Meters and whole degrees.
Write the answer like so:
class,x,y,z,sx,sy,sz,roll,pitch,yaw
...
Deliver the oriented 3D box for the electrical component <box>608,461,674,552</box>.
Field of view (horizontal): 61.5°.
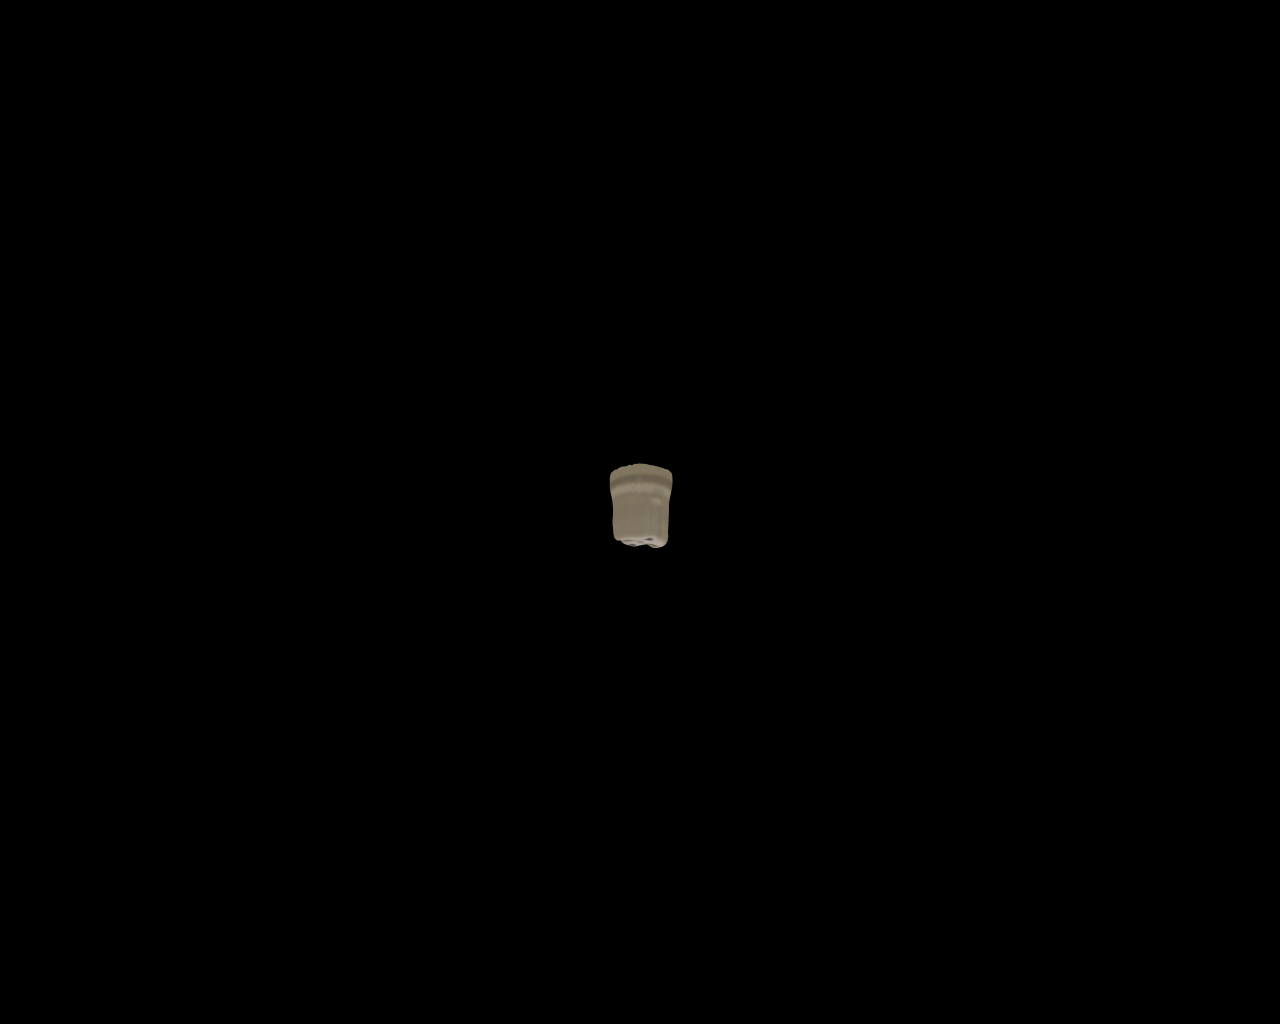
class,x,y,z,sx,sy,sz,roll,pitch,yaw
electrical component,0.001,-0.003,0.650,0.040,0.046,0.040,0,-18,0
